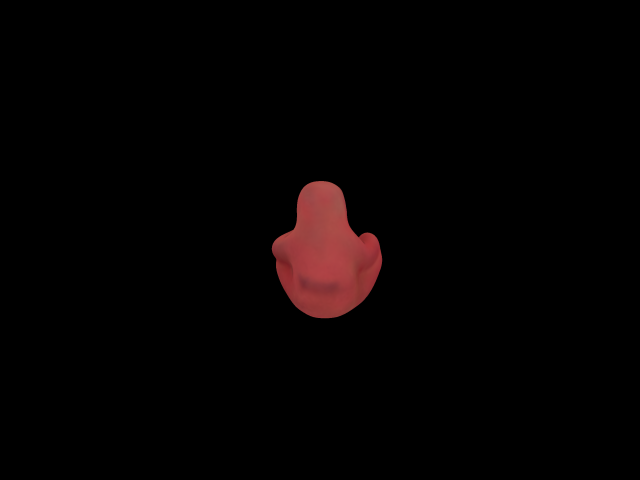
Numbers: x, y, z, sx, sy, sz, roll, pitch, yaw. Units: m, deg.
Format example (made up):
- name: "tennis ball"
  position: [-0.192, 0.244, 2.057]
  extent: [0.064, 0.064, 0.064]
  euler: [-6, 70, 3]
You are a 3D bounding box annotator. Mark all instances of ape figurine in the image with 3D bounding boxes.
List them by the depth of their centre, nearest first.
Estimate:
- name: "ape figurine"
  position: [0.004, 0.001, 0.400]
  extent: [0.077, 0.092, 0.076]
  euler: [8, 31, 13]
